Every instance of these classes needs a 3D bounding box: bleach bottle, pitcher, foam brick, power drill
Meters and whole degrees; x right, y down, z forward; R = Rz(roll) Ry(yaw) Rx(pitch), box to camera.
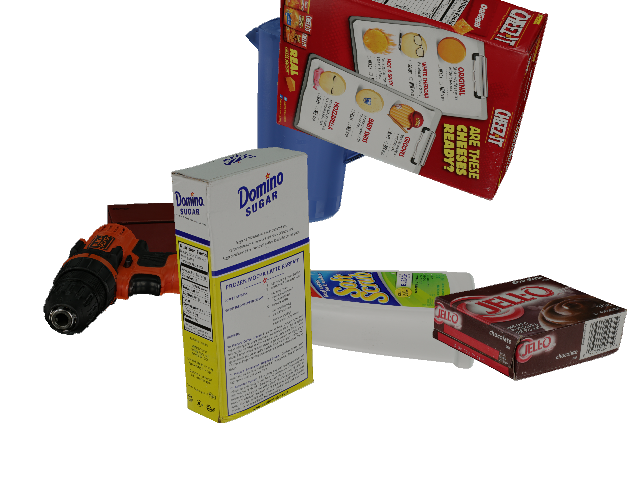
[{"bbox_3d":[0.020,0.068,1.021,0.251,0.068,0.102,3,28,3],"label":"bleach bottle"},{"bbox_3d":[-0.008,-0.148,1.324,0.144,0.243,0.149,-9,28,-29],"label":"pitcher"},{"bbox_3d":[-0.189,-0.007,1.147,0.078,0.051,0.053,-3,24,-16],"label":"foam brick"},{"bbox_3d":[-0.131,0.040,0.920,0.187,0.057,0.184,9,22,0],"label":"power drill"}]

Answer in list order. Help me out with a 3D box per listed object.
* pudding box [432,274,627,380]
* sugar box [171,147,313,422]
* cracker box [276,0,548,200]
[{"bbox_3d":[0.153,0.062,0.787,0.113,0.039,0.090,-7,20,-34],"label":"pudding box"},{"bbox_3d":[-0.052,0.029,0.740,0.048,0.176,0.093,14,24,42],"label":"sugar box"},{"bbox_3d":[0.071,-0.145,0.919,0.214,0.164,0.072,20,50,14],"label":"cracker box"}]
